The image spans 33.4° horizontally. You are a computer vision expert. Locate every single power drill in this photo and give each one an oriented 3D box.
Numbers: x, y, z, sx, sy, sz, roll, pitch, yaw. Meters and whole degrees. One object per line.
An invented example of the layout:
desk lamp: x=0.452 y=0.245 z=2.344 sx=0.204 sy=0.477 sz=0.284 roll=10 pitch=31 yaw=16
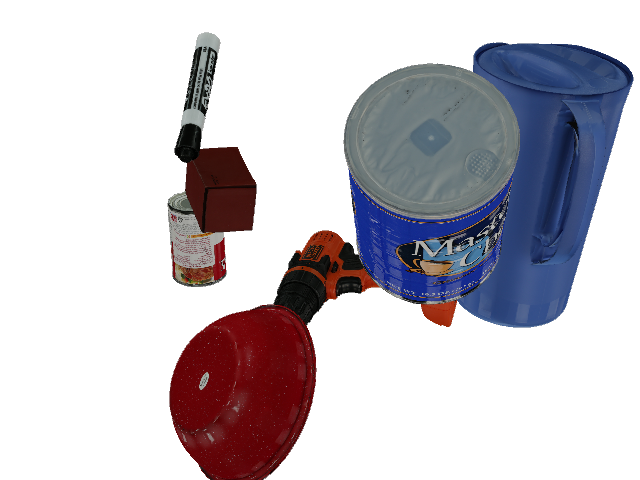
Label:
power drill: x=0.051 y=0.048 z=1.141 sx=0.188 sy=0.057 sz=0.184 roll=5 pitch=30 yaw=15

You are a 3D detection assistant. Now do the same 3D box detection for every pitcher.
pitcher: x=0.187 y=-0.042 z=0.939 sx=0.145 sy=0.243 sz=0.149 roll=21 pitch=33 yaw=27

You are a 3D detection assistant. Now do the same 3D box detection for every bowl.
bowl: x=-0.078 y=0.123 z=0.894 sx=0.055 sy=0.162 sz=0.162 roll=25 pitch=-16 yaw=-38

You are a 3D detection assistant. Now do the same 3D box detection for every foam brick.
foam brick: x=-0.098 y=-0.050 z=1.038 sx=0.053 sy=0.051 sz=0.078 roll=-4 pitch=34 yaw=-18

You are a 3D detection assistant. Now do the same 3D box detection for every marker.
marker: x=-0.094 y=-0.110 z=0.822 sx=0.020 sy=0.121 sz=0.020 roll=4 pitch=-33 yaw=2

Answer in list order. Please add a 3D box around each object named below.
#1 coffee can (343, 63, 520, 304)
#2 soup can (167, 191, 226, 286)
coffee can: x=0.070 y=-0.032 z=0.684 sx=0.103 sy=0.103 sz=0.140 roll=0 pitch=-25 yaw=5
soup can: x=-0.152 y=-0.003 z=1.310 sx=0.068 sy=0.102 sz=0.068 roll=-1 pitch=26 yaw=0
